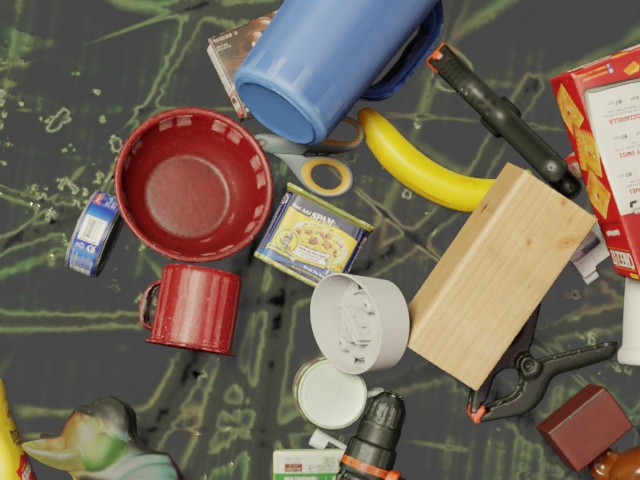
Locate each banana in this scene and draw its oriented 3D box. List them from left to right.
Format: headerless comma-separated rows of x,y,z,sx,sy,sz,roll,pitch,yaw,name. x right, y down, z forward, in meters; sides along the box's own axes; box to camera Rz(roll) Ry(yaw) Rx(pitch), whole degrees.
0.123,-0.074,1.127,0.197,0.037,0.069,22,68,-3,banana

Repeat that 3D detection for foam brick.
0.275,0.194,1.111,0.078,0.053,0.051,-38,90,-3,foam brick

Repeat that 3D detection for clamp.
0.186,-0.122,1.083,0.036,0.164,0.210,-45,81,9,clamp
0.213,0.118,1.119,0.171,0.039,0.120,-37,85,-4,clamp

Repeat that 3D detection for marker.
0.045,0.235,1.114,0.121,0.020,0.020,30,86,-1,marker

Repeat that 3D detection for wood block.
0.173,0.034,1.074,0.090,0.091,0.206,33,97,-6,wood block

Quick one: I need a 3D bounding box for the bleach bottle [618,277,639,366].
0.366,0.006,1.121,0.102,0.068,0.251,1,85,-5,bleach bottle

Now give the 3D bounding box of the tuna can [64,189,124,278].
-0.226,-0.006,1.079,0.033,0.086,0.086,22,86,-4,tuna can

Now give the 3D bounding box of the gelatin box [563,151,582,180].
0.307,-0.101,1.117,0.089,0.073,0.030,-35,91,-5,gelatin box

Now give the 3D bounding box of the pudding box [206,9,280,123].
-0.050,-0.185,1.113,0.113,0.039,0.090,-26,88,-12,pudding box

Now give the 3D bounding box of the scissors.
-0.050,-0.084,1.125,0.202,0.016,0.096,-9,100,7,scissors

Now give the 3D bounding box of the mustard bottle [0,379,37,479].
-0.312,0.235,1.057,0.058,0.096,0.191,-21,88,-6,mustard bottle

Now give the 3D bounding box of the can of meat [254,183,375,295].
-0.007,0.001,1.104,0.102,0.057,0.084,27,88,-1,can of meat

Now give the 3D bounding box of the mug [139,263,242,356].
-0.135,0.070,1.086,0.117,0.093,0.081,4,80,33,mug

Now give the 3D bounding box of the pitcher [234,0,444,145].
0.029,-0.208,1.059,0.149,0.145,0.242,34,72,3,pitcher

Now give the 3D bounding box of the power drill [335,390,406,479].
0.101,0.259,1.038,0.188,0.057,0.184,19,85,21,power drill

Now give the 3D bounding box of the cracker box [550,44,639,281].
0.341,-0.088,1.048,0.164,0.072,0.214,-21,97,-5,cracker box

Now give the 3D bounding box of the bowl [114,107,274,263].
-0.132,-0.051,1.090,0.162,0.055,0.162,3,77,-15,bowl
